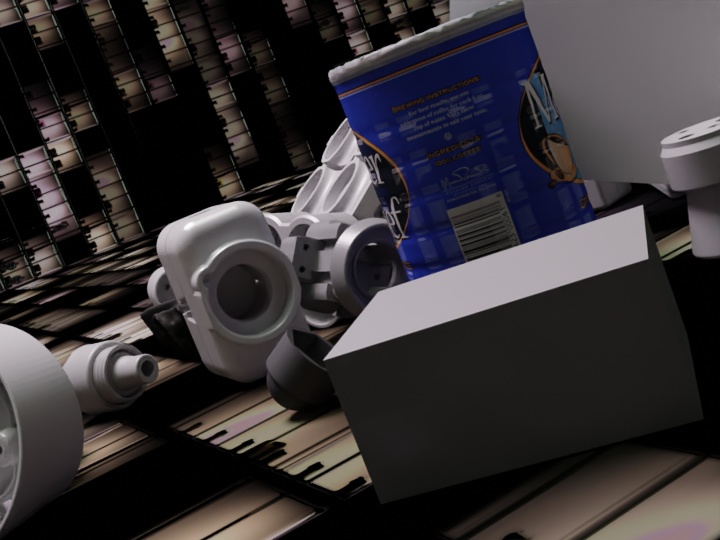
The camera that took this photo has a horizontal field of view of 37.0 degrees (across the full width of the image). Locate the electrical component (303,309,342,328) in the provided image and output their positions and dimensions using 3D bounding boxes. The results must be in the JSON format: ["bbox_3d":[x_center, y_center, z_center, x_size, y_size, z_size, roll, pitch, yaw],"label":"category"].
[{"bbox_3d":[-0.004,0.001,0.685,0.043,0.043,0.081,-13,12,44],"label":"electrical component"}]

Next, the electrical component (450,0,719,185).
[{"bbox_3d":[0.147,-0.105,0.583,0.186,0.105,0.060,6,17,24],"label":"electrical component"}]

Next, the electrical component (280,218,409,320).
[{"bbox_3d":[0.000,0.000,0.614,0.078,0.058,0.057,14,-8,-28],"label":"electrical component"}]

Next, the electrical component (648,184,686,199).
[{"bbox_3d":[0.203,-0.081,0.658,0.062,0.061,0.096,-21,16,3],"label":"electrical component"}]

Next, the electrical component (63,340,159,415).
[{"bbox_3d":[-0.148,0.063,0.648,0.062,0.043,0.043,-14,12,37],"label":"electrical component"}]

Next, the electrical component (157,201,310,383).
[{"bbox_3d":[-0.069,0.012,0.600,0.054,0.095,0.059,-25,9,-21],"label":"electrical component"}]

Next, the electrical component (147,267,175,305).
[{"bbox_3d":[-0.172,0.017,0.988,0.043,0.043,0.081,-24,9,-16],"label":"electrical component"}]

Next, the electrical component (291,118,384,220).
[{"bbox_3d":[0.007,-0.075,0.900,0.105,0.060,0.186,-60,16,-7],"label":"electrical component"}]

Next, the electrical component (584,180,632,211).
[{"bbox_3d":[0.121,-0.054,0.711,0.083,0.047,0.076,-12,12,46],"label":"electrical component"}]

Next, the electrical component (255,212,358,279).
[{"bbox_3d":[-0.044,-0.019,0.824,0.074,0.052,0.138,-7,7,-44],"label":"electrical component"}]

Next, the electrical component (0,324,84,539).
[{"bbox_3d":[-0.176,0.075,0.483,0.099,0.099,0.064,-17,3,28],"label":"electrical component"}]

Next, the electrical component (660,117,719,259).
[{"bbox_3d":[0.164,-0.038,0.483,0.045,0.055,0.045,-21,9,3],"label":"electrical component"}]
